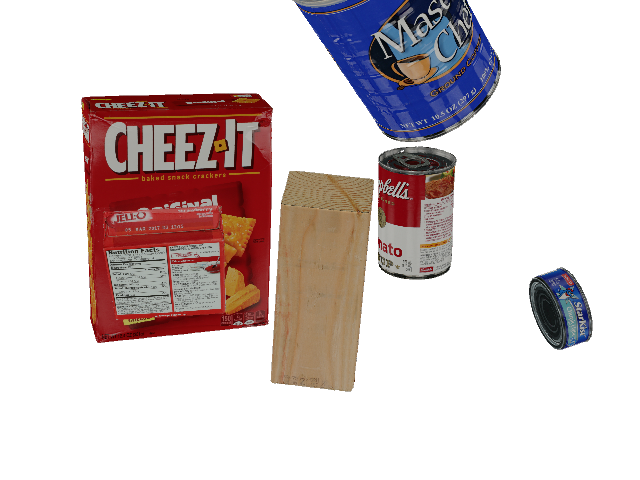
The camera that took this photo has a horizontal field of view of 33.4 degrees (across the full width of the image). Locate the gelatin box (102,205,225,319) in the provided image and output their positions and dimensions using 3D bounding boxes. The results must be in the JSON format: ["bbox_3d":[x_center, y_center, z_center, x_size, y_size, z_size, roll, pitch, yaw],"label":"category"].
[{"bbox_3d":[-0.098,0.015,0.677,0.073,0.030,0.089,-4,-35,-7],"label":"gelatin box"}]

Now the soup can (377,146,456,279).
[{"bbox_3d":[0.084,-0.025,0.945,0.068,0.102,0.068,-1,23,0],"label":"soup can"}]

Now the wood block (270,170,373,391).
[{"bbox_3d":[0.001,0.043,1.109,0.090,0.206,0.090,6,26,3],"label":"wood block"}]

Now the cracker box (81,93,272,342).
[{"bbox_3d":[-0.129,-0.021,0.970,0.164,0.214,0.072,-4,20,-17],"label":"cracker box"}]

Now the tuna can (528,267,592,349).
[{"bbox_3d":[0.261,0.075,1.168,0.033,0.086,0.086,-17,3,-9],"label":"tuna can"}]

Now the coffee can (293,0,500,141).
[{"bbox_3d":[0.052,-0.153,0.746,0.103,0.102,0.140,0,-37,37],"label":"coffee can"}]
